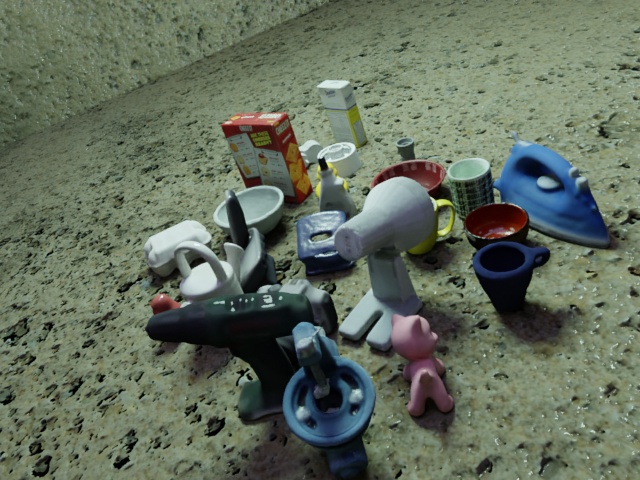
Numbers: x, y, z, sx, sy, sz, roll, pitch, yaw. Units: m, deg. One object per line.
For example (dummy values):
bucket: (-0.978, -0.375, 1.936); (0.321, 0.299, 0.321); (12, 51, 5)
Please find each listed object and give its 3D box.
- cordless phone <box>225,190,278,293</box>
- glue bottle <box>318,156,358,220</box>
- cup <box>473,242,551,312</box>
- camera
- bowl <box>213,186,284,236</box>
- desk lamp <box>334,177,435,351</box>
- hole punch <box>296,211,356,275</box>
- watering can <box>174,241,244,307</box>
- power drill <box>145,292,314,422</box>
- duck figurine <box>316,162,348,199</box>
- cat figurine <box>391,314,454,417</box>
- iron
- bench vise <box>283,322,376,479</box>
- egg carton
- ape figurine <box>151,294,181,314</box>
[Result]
cordless phone: (-0.155, 0.005, 1.118); (0.094, 0.185, 0.147); (-20, 33, -3)
glue bottle: (0.027, -0.098, 1.193); (0.078, 0.173, 0.037); (-8, 34, 16)
cup: (0.302, 0.060, 0.894); (0.117, 0.095, 0.091); (-17, 33, 3)
camera: (-0.061, 0.136, 0.955); (0.142, 0.101, 0.137); (-1, 37, 26)
bowl: (-0.152, -0.050, 1.303); (0.167, 0.075, 0.167); (-13, 33, 9)
desk lamp: (0.102, 0.030, 0.926); (0.117, 0.214, 0.204); (11, 43, 37)
hole punch: (0.010, 0.004, 1.126); (0.108, 0.091, 0.101); (-12, 33, 10)
watering can: (-0.195, 0.076, 1.025); (0.100, 0.194, 0.173); (-9, 34, 14)
power drill: (-0.109, 0.164, 0.836); (0.229, 0.209, 0.075); (-17, 33, 2)
duck figurine: (0.020, -0.144, 1.347); (0.077, 0.086, 0.104); (-16, 33, 4)
cat figurine: (0.138, 0.161, 0.802); (0.067, 0.118, 0.127); (-15, 33, 6)
iron: (0.422, -0.100, 1.029); (0.119, 0.142, 0.257); (-25, 33, -9)
bench vise: (-0.009, 0.177, 0.757); (0.121, 0.220, 0.206); (-28, 34, -14)
egg carton: (-0.320, 0.016, 1.292); (0.150, 0.069, 0.107); (-28, 34, -15)
ape figurine: (-0.285, 0.139, 1.070); (0.076, 0.092, 0.077); (-22, 33, -6)
